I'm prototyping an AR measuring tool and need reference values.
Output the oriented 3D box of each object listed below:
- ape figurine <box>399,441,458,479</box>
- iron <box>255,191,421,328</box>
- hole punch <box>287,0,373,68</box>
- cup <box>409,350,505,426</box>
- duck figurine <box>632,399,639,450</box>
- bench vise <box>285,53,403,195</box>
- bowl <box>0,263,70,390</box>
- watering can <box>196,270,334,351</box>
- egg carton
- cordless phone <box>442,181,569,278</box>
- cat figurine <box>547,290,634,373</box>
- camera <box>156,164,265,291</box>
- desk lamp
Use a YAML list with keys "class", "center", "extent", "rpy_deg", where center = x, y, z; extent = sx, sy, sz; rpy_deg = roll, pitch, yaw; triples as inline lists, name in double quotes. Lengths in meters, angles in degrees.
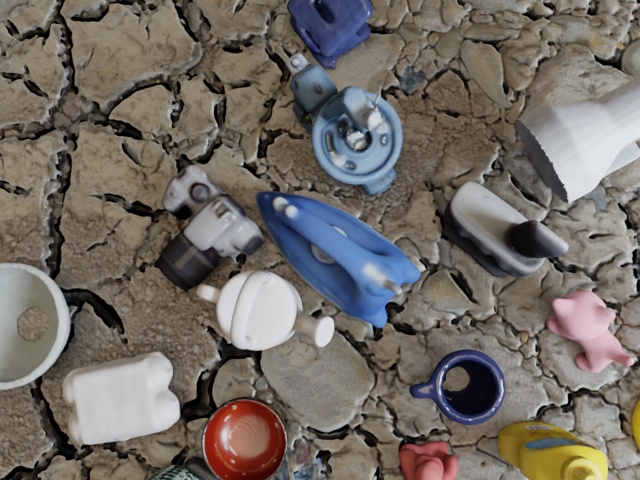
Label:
- class: "ape figurine"
  center: [0.138, 0.296, 0.736]
  extent: [0.077, 0.092, 0.076]
  rpy_deg: [31, 85, 5]
- class: "iron"
  center: [0.007, 0.003, 0.752]
  extent: [0.258, 0.141, 0.119]
  rpy_deg: [36, 85, 6]
- class: "hole punch"
  center: [0.013, -0.321, 0.819]
  extent: [0.101, 0.091, 0.108]
  rpy_deg: [-36, 83, -3]
- class: "cup"
  center: [0.171, 0.189, 0.748]
  extent: [0.117, 0.095, 0.092]
  rpy_deg: [-7, 82, 1]
- class: "duck figurine"
  center: [0.458, 0.242, 0.737]
  extent: [0.077, 0.086, 0.105]
  rpy_deg: [9, 83, 3]
- class: "bench vise"
  center: [0.018, -0.156, 0.733]
  extent: [0.207, 0.220, 0.121]
  rpy_deg: [34, 85, 6]
- class: "bowl"
  center: [-0.413, 0.116, 0.783]
  extent: [0.167, 0.075, 0.167]
  rpy_deg: [0, 83, 2]
- class: "watering can"
  center: [-0.070, 0.087, 0.717]
  extent: [0.173, 0.194, 0.101]
  rpy_deg: [-4, 82, 1]
- class: "egg carton"
  center: [-0.266, 0.214, 0.769]
  extent: [0.150, 0.069, 0.107]
  rpy_deg: [-13, 82, 0]
- class: "cordless phone"
  center: [0.237, -0.021, 0.727]
  extent: [0.147, 0.185, 0.094]
  rpy_deg: [36, 85, 6]
- class: "cat figurine"
  center: [0.351, 0.114, 0.741]
  extent: [0.067, 0.118, 0.128]
  rpy_deg: [-40, 83, -3]
- class: "camera"
  center: [-0.169, -0.010, 0.779]
  extent: [0.143, 0.101, 0.137]
  rpy_deg: [43, 86, 6]
- class: "desk lamp"
  center: [0.339, -0.130, 0.724]
  extent: [0.203, 0.213, 0.118]
  rpy_deg: [-29, 83, -2]
